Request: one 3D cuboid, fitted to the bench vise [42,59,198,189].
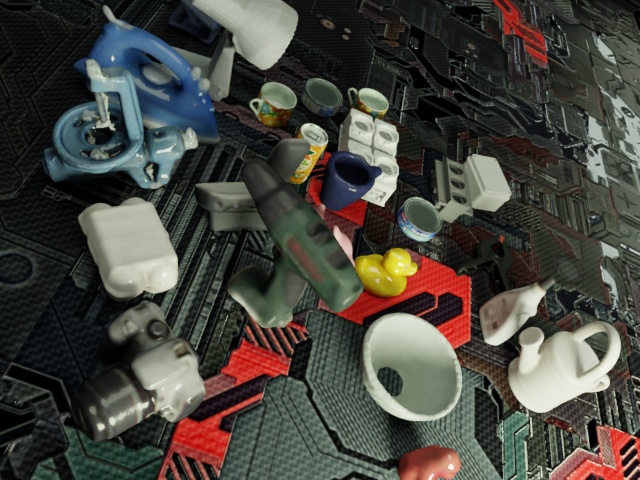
[{"bbox_3d":[-0.277,-0.170,0.814,0.208,0.219,0.121,-25,70,-40],"label":"bench vise"}]

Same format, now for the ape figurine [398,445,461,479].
[{"bbox_3d":[0.155,0.310,0.777,0.076,0.092,0.078,38,46,2],"label":"ape figurine"}]

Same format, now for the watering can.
[{"bbox_3d":[0.399,0.199,0.929,0.173,0.194,0.101,8,52,-24],"label":"watering can"}]

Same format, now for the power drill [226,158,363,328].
[{"bbox_3d":[-0.054,0.026,0.797,0.229,0.208,0.076,44,47,7],"label":"power drill"}]

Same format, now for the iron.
[{"bbox_3d":[-0.264,-0.271,0.952,0.258,0.141,0.119,28,47,-7],"label":"iron"}]

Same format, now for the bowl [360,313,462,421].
[{"bbox_3d":[0.123,0.198,0.857,0.168,0.074,0.167,15,50,-19],"label":"bowl"}]

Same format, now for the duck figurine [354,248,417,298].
[{"bbox_3d":[0.113,0.045,0.961,0.105,0.086,0.077,18,49,-17],"label":"duck figurine"}]

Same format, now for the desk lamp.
[{"bbox_3d":[-0.167,-0.356,1.023,0.204,0.213,0.118,12,51,-21],"label":"desk lamp"}]

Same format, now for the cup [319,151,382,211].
[{"bbox_3d":[0.049,-0.099,1.029,0.118,0.095,0.091,-11,62,-35],"label":"cup"}]

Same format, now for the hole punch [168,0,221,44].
[{"bbox_3d":[-0.238,-0.469,1.154,0.101,0.091,0.108,24,48,-11],"label":"hole punch"}]

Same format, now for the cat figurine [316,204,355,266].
[{"bbox_3d":[0.008,0.003,0.912,0.067,0.117,0.127,3,55,-27],"label":"cat figurine"}]

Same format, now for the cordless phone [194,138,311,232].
[{"bbox_3d":[-0.102,-0.099,0.882,0.148,0.185,0.094,-7,60,-33],"label":"cordless phone"}]

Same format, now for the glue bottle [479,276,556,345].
[{"bbox_3d":[0.339,0.111,0.978,0.037,0.173,0.078,17,49,-17],"label":"glue bottle"}]

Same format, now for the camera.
[{"bbox_3d":[-0.222,0.159,0.674,0.137,0.100,0.143,-26,71,-40],"label":"camera"}]

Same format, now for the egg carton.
[{"bbox_3d":[-0.261,0.011,0.787,0.107,0.069,0.150,-15,64,-37],"label":"egg carton"}]
